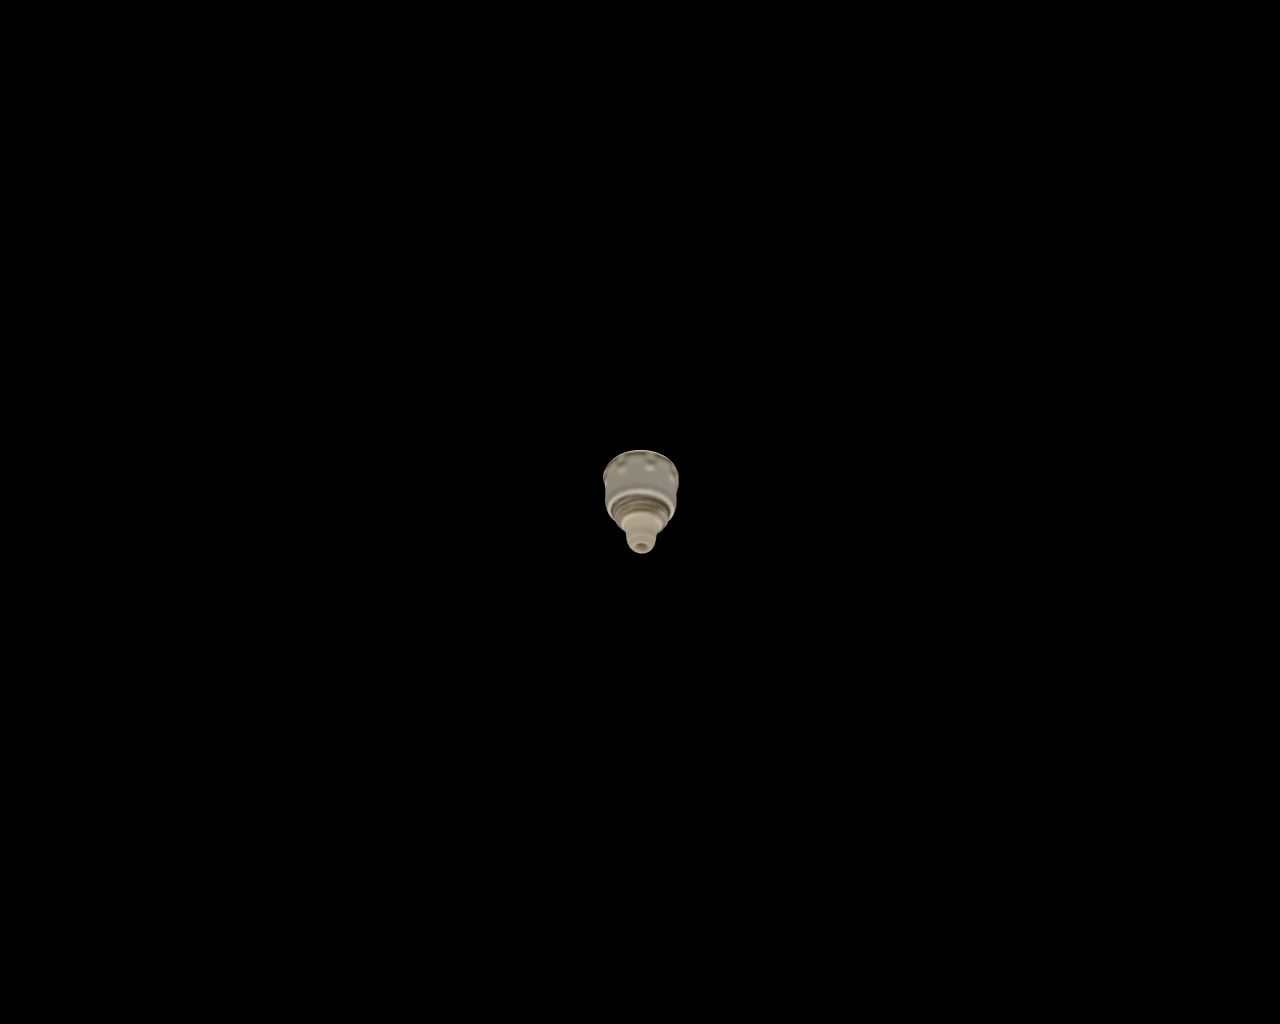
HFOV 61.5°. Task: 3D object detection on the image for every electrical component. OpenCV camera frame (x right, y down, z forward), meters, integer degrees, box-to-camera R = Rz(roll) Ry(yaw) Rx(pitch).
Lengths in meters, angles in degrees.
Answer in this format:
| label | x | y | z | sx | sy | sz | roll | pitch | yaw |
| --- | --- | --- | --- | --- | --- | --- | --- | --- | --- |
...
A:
| label | x | y | z | sx | sy | sz | roll | pitch | yaw |
| --- | --- | --- | --- | --- | --- | --- | --- | --- | --- |
| electrical component | 0.001 | -0.003 | 0.650 | 0.048 | 0.062 | 0.048 | 0 | -37 | 0 |
